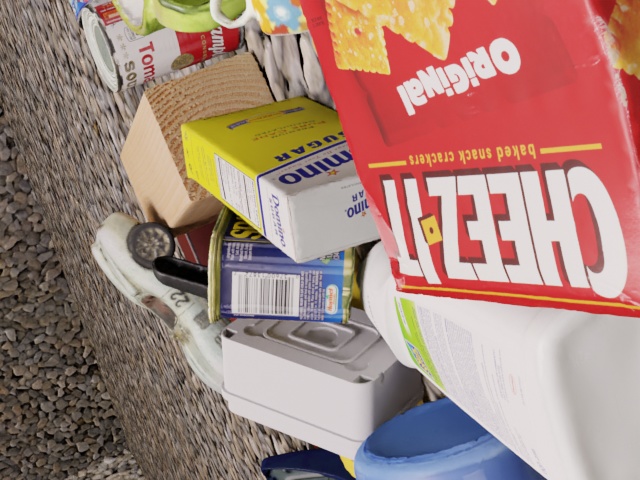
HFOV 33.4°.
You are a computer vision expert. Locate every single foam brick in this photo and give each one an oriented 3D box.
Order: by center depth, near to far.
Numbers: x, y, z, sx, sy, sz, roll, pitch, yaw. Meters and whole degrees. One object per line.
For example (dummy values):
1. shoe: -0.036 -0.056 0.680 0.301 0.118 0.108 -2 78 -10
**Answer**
1. foam brick: -0.108 -0.001 1.046 0.078 0.051 0.053 67 163 -3

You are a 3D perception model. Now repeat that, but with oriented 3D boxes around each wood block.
1. wood block: -0.097 -0.068 0.867 0.091 0.090 0.206 66 163 2

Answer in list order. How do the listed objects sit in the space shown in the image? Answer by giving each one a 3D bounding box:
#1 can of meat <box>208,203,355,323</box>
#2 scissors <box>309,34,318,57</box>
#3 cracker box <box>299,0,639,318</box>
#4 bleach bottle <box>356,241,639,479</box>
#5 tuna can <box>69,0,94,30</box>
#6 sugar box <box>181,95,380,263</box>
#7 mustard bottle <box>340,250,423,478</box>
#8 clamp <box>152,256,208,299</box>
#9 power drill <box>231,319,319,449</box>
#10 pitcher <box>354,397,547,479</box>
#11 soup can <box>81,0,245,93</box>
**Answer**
1. can of meat: -0.021 0.013 0.656 0.102 0.084 0.057 -83 -4 -72
2. scissors: 0.066 -0.065 0.517 0.202 0.016 0.096 30 157 45
3. cracker box: 0.061 -0.083 0.392 0.164 0.072 0.213 2 114 61
4. bleach bottle: 0.078 0.040 0.549 0.251 0.068 0.102 30 140 65
5. tuna can: -0.170 -0.211 0.903 0.034 0.086 0.086 66 163 6
6. sugar box: -0.012 -0.044 0.645 0.176 0.093 0.048 31 134 59
7. mustard bottle: 0.026 0.079 0.748 0.096 0.058 0.191 16 128 59
8. clamp: -0.042 0.043 0.807 0.171 0.120 0.039 53 -147 -21
9. power drill: -0.016 0.123 0.924 0.188 0.057 0.184 54 159 34
10. pitcher: 0.104 0.215 0.585 0.149 0.144 0.243 -10 101 49
11. soup can: -0.116 -0.157 0.789 0.068 0.102 0.068 54 158 33
